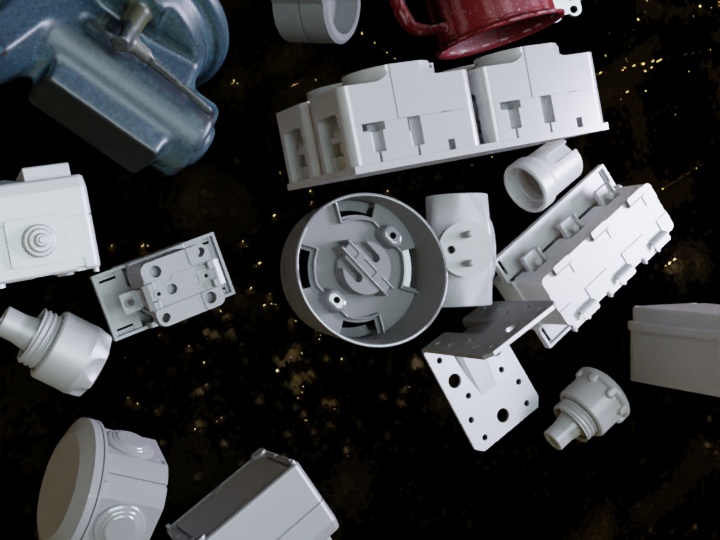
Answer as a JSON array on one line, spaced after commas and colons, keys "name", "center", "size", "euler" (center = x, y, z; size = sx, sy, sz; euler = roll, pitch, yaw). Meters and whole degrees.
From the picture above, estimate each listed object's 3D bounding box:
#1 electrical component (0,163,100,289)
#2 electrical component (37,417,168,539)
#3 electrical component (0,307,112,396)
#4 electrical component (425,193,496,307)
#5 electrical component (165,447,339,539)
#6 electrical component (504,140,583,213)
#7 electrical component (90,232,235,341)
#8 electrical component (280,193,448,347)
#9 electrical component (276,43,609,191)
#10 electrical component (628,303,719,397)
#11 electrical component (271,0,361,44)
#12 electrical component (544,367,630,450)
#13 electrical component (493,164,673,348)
[{"name": "electrical component", "center": [-0.185, -0.023, 0.594], "size": [0.062, 0.096, 0.061], "euler": [-11, 93, -25]}, {"name": "electrical component", "center": [-0.149, 0.128, 0.617], "size": [0.051, 0.080, 0.080], "euler": [20, 80, -29]}, {"name": "electrical component", "center": [-0.180, 0.043, 0.624], "size": [0.062, 0.043, 0.043], "euler": [31, 76, -21]}, {"name": "electrical component", "center": [0.070, -0.014, 0.726], "size": [0.044, 0.079, 0.077], "euler": [-2, 90, -3]}, {"name": "electrical component", "center": [-0.070, 0.165, 0.663], "size": [0.096, 0.062, 0.061], "euler": [-38, 104, -22]}, {"name": "electrical component", "center": [0.134, -0.070, 0.780], "size": [0.046, 0.040, 0.040], "euler": [-37, 104, -28]}, {"name": "electrical component", "center": [-0.114, 0.009, 0.645], "size": [0.081, 0.064, 0.042], "euler": [-23, 99, -25]}, {"name": "electrical component", "center": [0.000, 0.000, 0.700], "size": [0.099, 0.064, 0.099], "euler": [1, 88, -26]}, {"name": "electrical component", "center": [0.051, -0.101, 0.704], "size": [0.186, 0.105, 0.060], "euler": [-13, 94, -25]}, {"name": "electrical component", "center": [0.262, 0.057, 0.797], "size": [0.078, 0.113, 0.057], "euler": [-2, 92, -26]}, {"name": "electrical component", "center": [-0.055, -0.199, 0.666], "size": [0.138, 0.074, 0.052], "euler": [64, 41, -51]}, {"name": "electrical component", "center": [0.162, 0.105, 0.787], "size": [0.062, 0.048, 0.048], "euler": [-40, 105, -14]}, {"name": "electrical component", "center": [0.164, -0.011, 0.779], "size": [0.121, 0.063, 0.078], "euler": [-40, 105, -21]}]
